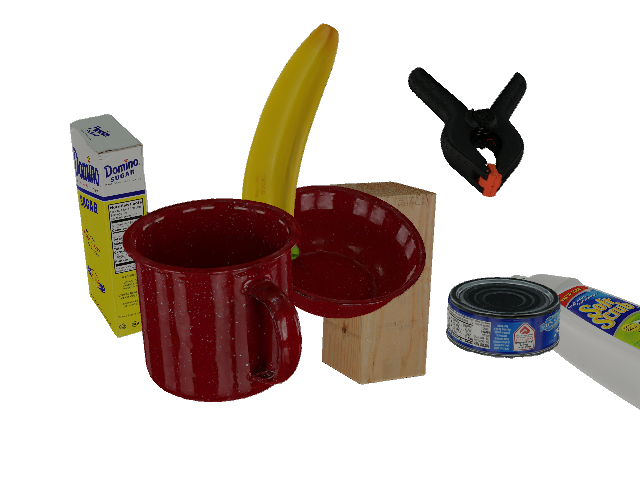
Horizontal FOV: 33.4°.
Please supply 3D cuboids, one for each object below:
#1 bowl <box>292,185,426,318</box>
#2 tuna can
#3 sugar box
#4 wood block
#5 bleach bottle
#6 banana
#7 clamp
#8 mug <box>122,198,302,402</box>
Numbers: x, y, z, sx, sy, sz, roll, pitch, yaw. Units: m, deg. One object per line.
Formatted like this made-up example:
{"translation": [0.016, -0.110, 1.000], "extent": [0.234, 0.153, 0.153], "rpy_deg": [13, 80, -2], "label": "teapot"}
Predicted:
{"translation": [0.012, 0.020, 0.974], "extent": [0.162, 0.055, 0.162], "rpy_deg": [7, 40, -6], "label": "bowl"}
{"translation": [0.139, 0.057, 0.812], "extent": [0.086, 0.034, 0.086], "rpy_deg": [-1, 18, 0], "label": "tuna can"}
{"translation": [-0.183, -0.013, 0.942], "extent": [0.048, 0.176, 0.093], "rpy_deg": [-15, 28, -23], "label": "sugar box"}
{"translation": [0.063, 0.044, 1.188], "extent": [0.090, 0.206, 0.091], "rpy_deg": [-4, 14, -29], "label": "wood block"}
{"translation": [0.264, 0.088, 1.037], "extent": [0.102, 0.068, 0.251], "rpy_deg": [-16, 25, -27], "label": "bleach bottle"}
{"translation": [-0.022, -0.062, 0.750], "extent": [0.070, 0.197, 0.037], "rpy_deg": [-19, -38, 39], "label": "banana"}
{"translation": [0.143, -0.113, 1.035], "extent": [0.120, 0.039, 0.171], "rpy_deg": [4, 44, 4], "label": "clamp"}
{"translation": [-0.048, 0.036, 0.562], "extent": [0.093, 0.081, 0.117], "rpy_deg": [-20, 31, -35], "label": "mug"}
